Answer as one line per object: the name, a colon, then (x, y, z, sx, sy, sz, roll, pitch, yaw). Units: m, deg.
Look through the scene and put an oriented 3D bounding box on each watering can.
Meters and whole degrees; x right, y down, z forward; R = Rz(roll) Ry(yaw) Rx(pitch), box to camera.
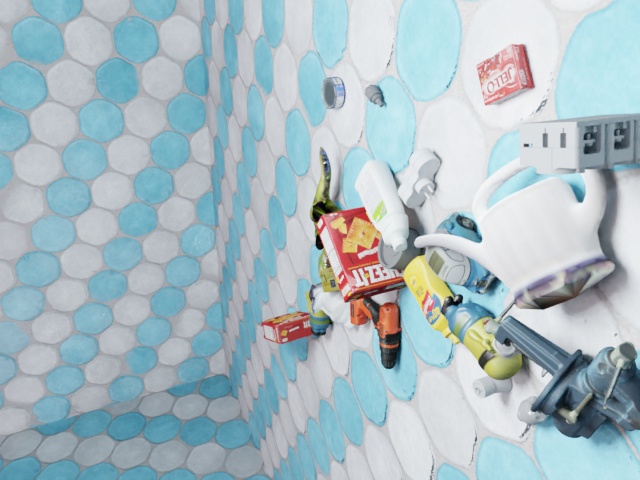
watering can: (0.303, 0.006, 0.817, 0.341, 0.104, 0.228, -41, 59, 45)

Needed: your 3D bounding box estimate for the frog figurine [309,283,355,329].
frog figurine: (0.057, 0.189, 1.556, 0.160, 0.124, 0.135, 19, 113, 24)

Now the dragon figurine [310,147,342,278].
dragon figurine: (0.005, -0.078, 1.541, 0.244, 0.122, 0.407, -150, 54, -71)
